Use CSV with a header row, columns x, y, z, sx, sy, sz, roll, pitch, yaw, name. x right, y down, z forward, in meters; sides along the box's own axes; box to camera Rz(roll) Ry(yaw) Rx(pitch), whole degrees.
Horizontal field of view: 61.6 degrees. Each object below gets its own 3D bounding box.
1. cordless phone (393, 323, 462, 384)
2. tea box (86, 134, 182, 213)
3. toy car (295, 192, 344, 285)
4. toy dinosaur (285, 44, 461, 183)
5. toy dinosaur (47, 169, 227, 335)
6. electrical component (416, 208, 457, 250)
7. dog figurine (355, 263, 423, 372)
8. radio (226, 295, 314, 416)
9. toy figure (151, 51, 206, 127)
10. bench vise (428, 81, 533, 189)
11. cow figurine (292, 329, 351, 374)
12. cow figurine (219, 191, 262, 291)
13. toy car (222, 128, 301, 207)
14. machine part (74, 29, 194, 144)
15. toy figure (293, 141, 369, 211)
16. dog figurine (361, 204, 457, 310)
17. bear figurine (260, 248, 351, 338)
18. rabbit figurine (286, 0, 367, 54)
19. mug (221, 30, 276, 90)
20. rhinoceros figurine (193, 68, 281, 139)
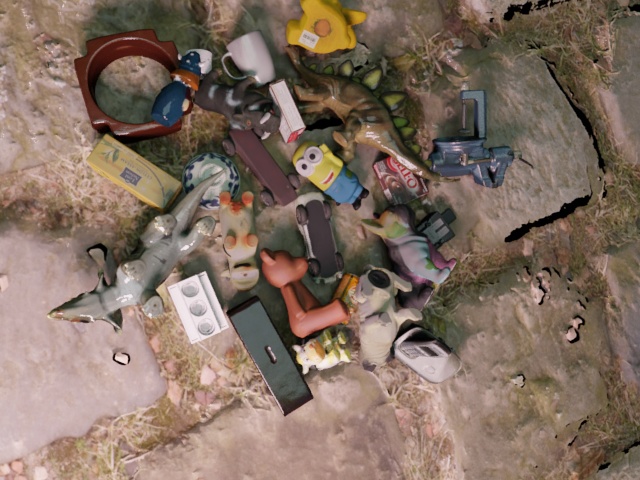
x,y,z,sx,sy,sz,roll,pitch,yaw,name
0.246,0.240,1.126,0.146,0.184,0.089,40,74,-7,cordless phone
-0.362,-0.125,1.060,0.169,0.098,0.068,32,78,-7,tea box
-0.002,-0.003,1.155,0.073,0.056,0.201,-13,90,-20,toy car
0.099,-0.262,1.163,0.198,0.105,0.471,-41,88,-14,toy dinosaur
-0.322,0.031,1.035,0.131,0.192,0.405,50,58,-24,toy dinosaur
0.269,-0.027,1.224,0.119,0.048,0.074,-34,94,-12,electrical component
0.111,0.165,1.133,0.121,0.190,0.172,4,49,-19,dog figurine
-0.105,0.224,1.072,0.073,0.131,0.229,-28,92,-13,radio
-0.270,-0.291,1.030,0.064,0.058,0.154,29,74,-17,toy figure
0.351,-0.235,1.212,0.224,0.129,0.240,-3,105,7,bench vise
-0.009,0.227,1.075,0.098,0.167,0.068,-26,70,18,cow figurine
-0.165,0.010,1.093,0.085,0.127,0.195,-7,72,-13,cow figurine
-0.124,-0.158,1.141,0.089,0.053,0.202,-37,90,-24,toy car
-0.370,-0.305,1.080,0.201,0.087,0.201,-17,90,-15,machine part
0.020,-0.138,1.159,0.180,0.089,0.082,35,82,-16,toy figure
0.176,0.031,1.167,0.219,0.108,0.191,40,121,15,dog figurine
-0.034,0.092,1.086,0.132,0.120,0.196,-23,75,2,bear figurine
0.017,-0.483,1.156,0.162,0.121,0.173,12,40,-13,rabbit figurine
-0.148,-0.373,1.140,0.109,0.081,0.107,-33,102,-18,mug
-0.167,-0.277,1.104,0.190,0.073,0.112,23,62,4,rhinoceros figurine
